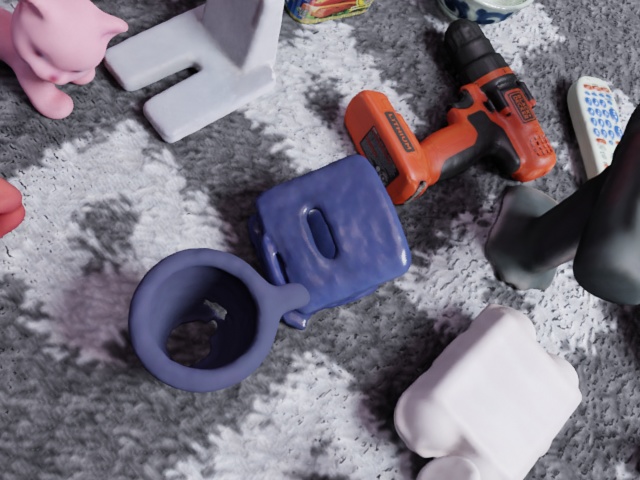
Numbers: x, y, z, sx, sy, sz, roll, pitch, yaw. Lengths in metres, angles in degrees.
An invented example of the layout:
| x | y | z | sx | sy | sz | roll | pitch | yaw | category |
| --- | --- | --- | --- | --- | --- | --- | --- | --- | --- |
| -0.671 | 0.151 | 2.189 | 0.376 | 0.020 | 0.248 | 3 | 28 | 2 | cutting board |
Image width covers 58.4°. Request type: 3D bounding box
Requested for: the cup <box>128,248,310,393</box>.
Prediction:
| x | y | z | sx | sy | sz | roll | pitch | yaw | category |
| --- | --- | --- | --- | --- | --- | --- | --- | --- | --- |
| -0.071 | 0.059 | 0.398 | 0.118 | 0.095 | 0.091 | -13 | 74 | -22 | cup |

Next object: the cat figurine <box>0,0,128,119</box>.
| x | y | z | sx | sy | sz | roll | pitch | yaw | category |
| --- | --- | --- | --- | --- | --- | --- | --- | --- | --- |
| -0.211 | -0.154 | 0.423 | 0.128 | 0.117 | 0.067 | 24 | 64 | -7 | cat figurine |

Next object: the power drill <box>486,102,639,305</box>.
| x | y | z | sx | sy | sz | roll | pitch | yaw | category |
| --- | --- | --- | --- | --- | --- | --- | --- | --- | --- |
| 0.232 | -0.042 | 0.470 | 0.075 | 0.208 | 0.230 | 30 | 64 | -4 | power drill |

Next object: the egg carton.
| x | y | z | sx | sy | sz | roll | pitch | yaw | category |
| --- | --- | --- | --- | --- | --- | --- | --- | --- | --- |
| 0.131 | 0.127 | 0.450 | 0.150 | 0.069 | 0.107 | -39 | 85 | -26 | egg carton |

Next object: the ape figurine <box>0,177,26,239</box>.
| x | y | z | sx | sy | sz | roll | pitch | yaw | category |
| --- | --- | --- | --- | --- | --- | --- | --- | --- | --- |
| -0.240 | -0.024 | 0.377 | 0.078 | 0.092 | 0.076 | -13 | 74 | -22 | ape figurine |

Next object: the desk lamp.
| x | y | z | sx | sy | sz | roll | pitch | yaw | category |
| --- | --- | --- | --- | --- | --- | --- | --- | --- | --- |
| -0.054 | -0.201 | 0.437 | 0.204 | 0.213 | 0.118 | -38 | 84 | -26 | desk lamp |

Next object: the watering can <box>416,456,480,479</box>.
| x | y | z | sx | sy | sz | roll | pitch | yaw | category |
| --- | --- | --- | --- | --- | --- | --- | --- | --- | --- |
| 0.114 | 0.215 | 0.341 | 0.173 | 0.194 | 0.101 | 36 | 64 | -1 | watering can |

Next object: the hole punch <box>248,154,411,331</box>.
| x | y | z | sx | sy | sz | roll | pitch | yaw | category |
| --- | --- | --- | --- | --- | --- | --- | --- | --- | --- |
| 0.004 | 0.002 | 0.446 | 0.101 | 0.091 | 0.108 | -17 | 76 | -22 | hole punch |
